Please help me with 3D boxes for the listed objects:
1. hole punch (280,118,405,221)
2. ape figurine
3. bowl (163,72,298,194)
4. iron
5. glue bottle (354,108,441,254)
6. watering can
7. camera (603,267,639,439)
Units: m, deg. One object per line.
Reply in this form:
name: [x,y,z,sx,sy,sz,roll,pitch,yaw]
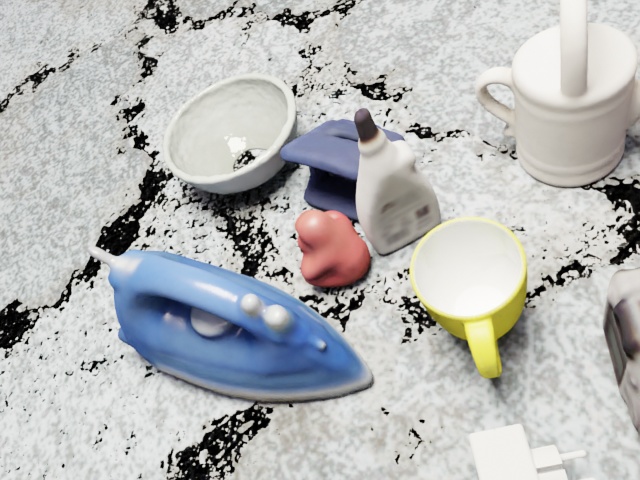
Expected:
hole punch: [0.027,-0.089,0.602,0.108,0.091,0.101,19,66,30]
ape figurine: [0.005,0.002,0.549,0.076,0.092,0.078,28,71,33]
bowl: [-0.095,-0.113,0.675,0.167,0.075,0.167,-10,55,15]
iron: [-0.085,0.065,0.510,0.257,0.142,0.119,11,63,27]
glue bottle: [0.060,-0.055,0.515,0.078,0.173,0.037,-28,52,2]
watering can: [0.227,-0.145,0.497,0.172,0.194,0.101,-16,54,10]
camera: [0.278,0.079,0.387,0.136,0.101,0.143,-10,55,15]
